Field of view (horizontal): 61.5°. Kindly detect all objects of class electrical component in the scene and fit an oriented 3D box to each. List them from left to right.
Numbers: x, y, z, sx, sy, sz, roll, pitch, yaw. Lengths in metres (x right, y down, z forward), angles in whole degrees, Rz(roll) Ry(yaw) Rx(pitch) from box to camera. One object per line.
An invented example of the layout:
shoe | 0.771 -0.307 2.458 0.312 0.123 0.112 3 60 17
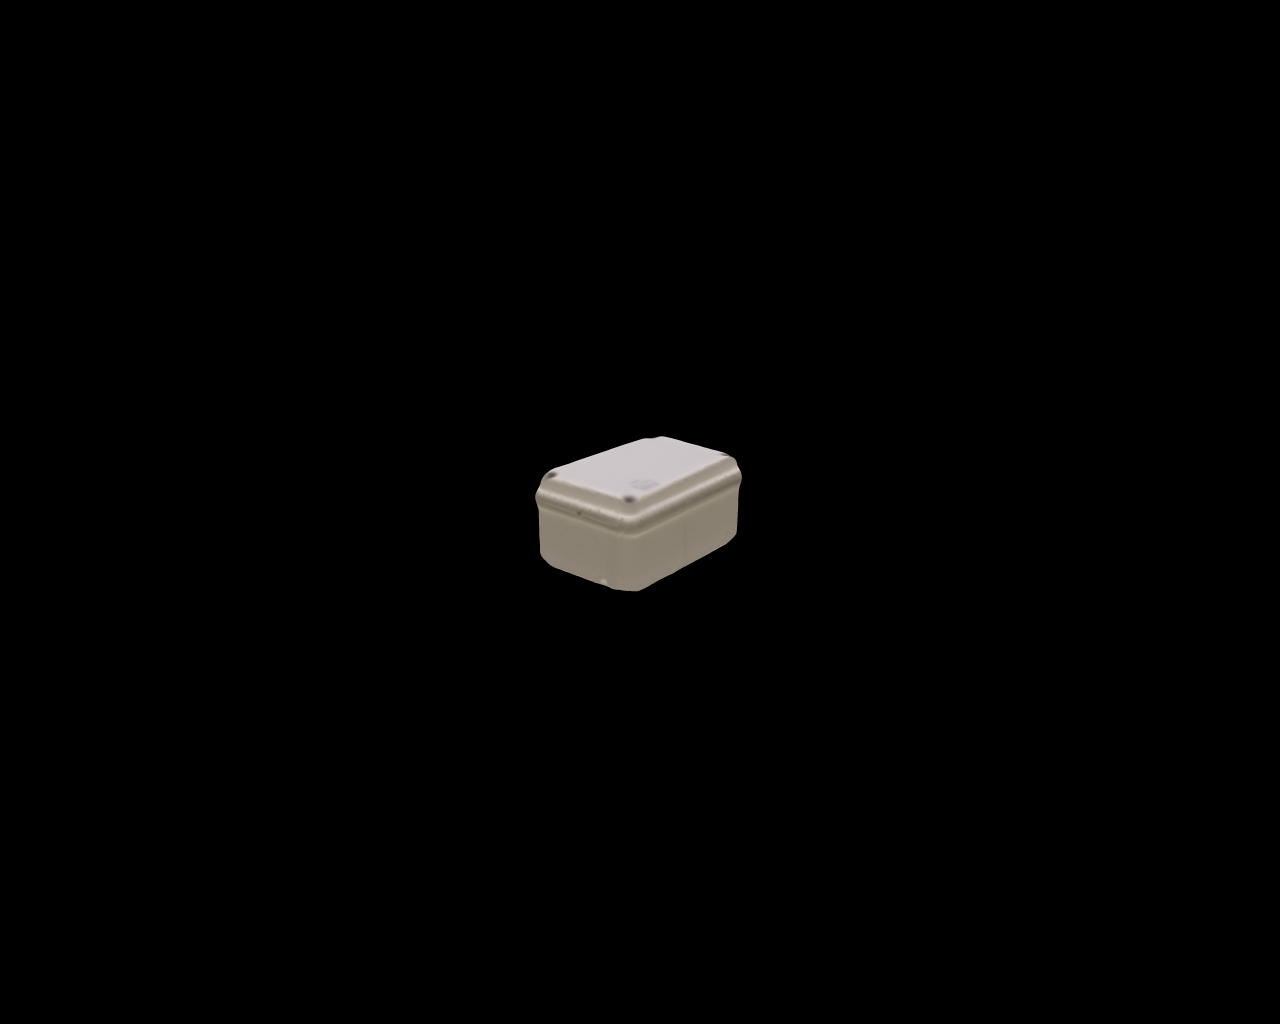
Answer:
electrical component | 0.001 -0.003 0.650 0.078 0.057 0.113 17 28 37
